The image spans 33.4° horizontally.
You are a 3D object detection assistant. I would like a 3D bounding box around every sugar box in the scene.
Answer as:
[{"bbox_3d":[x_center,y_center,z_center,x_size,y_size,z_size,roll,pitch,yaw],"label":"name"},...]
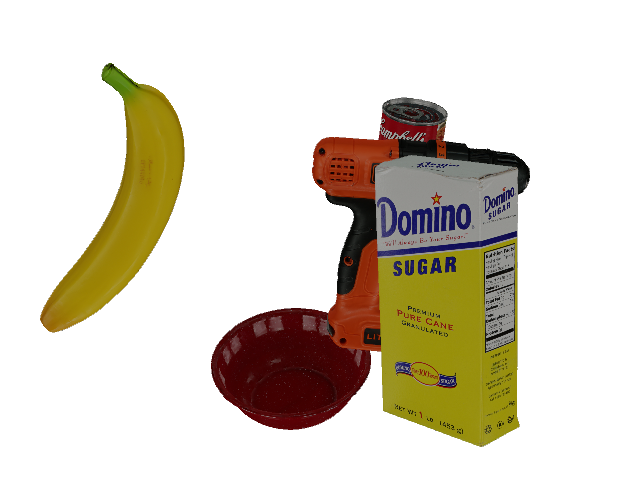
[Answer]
[{"bbox_3d":[0.082,0.037,0.699,0.048,0.176,0.094,-18,19,-39],"label":"sugar box"}]

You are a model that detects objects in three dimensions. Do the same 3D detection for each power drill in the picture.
[{"bbox_3d":[0.080,0.004,0.925,0.184,0.188,0.057,5,16,2],"label":"power drill"}]

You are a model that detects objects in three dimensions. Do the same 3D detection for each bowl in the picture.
[{"bbox_3d":[-0.028,0.140,1.085,0.162,0.055,0.162,-2,36,2],"label":"bowl"}]

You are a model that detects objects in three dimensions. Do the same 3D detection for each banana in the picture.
[{"bbox_3d":[-0.130,-0.022,0.695,0.069,0.198,0.037,9,27,-22],"label":"banana"}]

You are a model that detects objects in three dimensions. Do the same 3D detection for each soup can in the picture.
[{"bbox_3d":[0.092,-0.090,1.122,0.068,0.102,0.068,5,29,-3],"label":"soup can"}]
